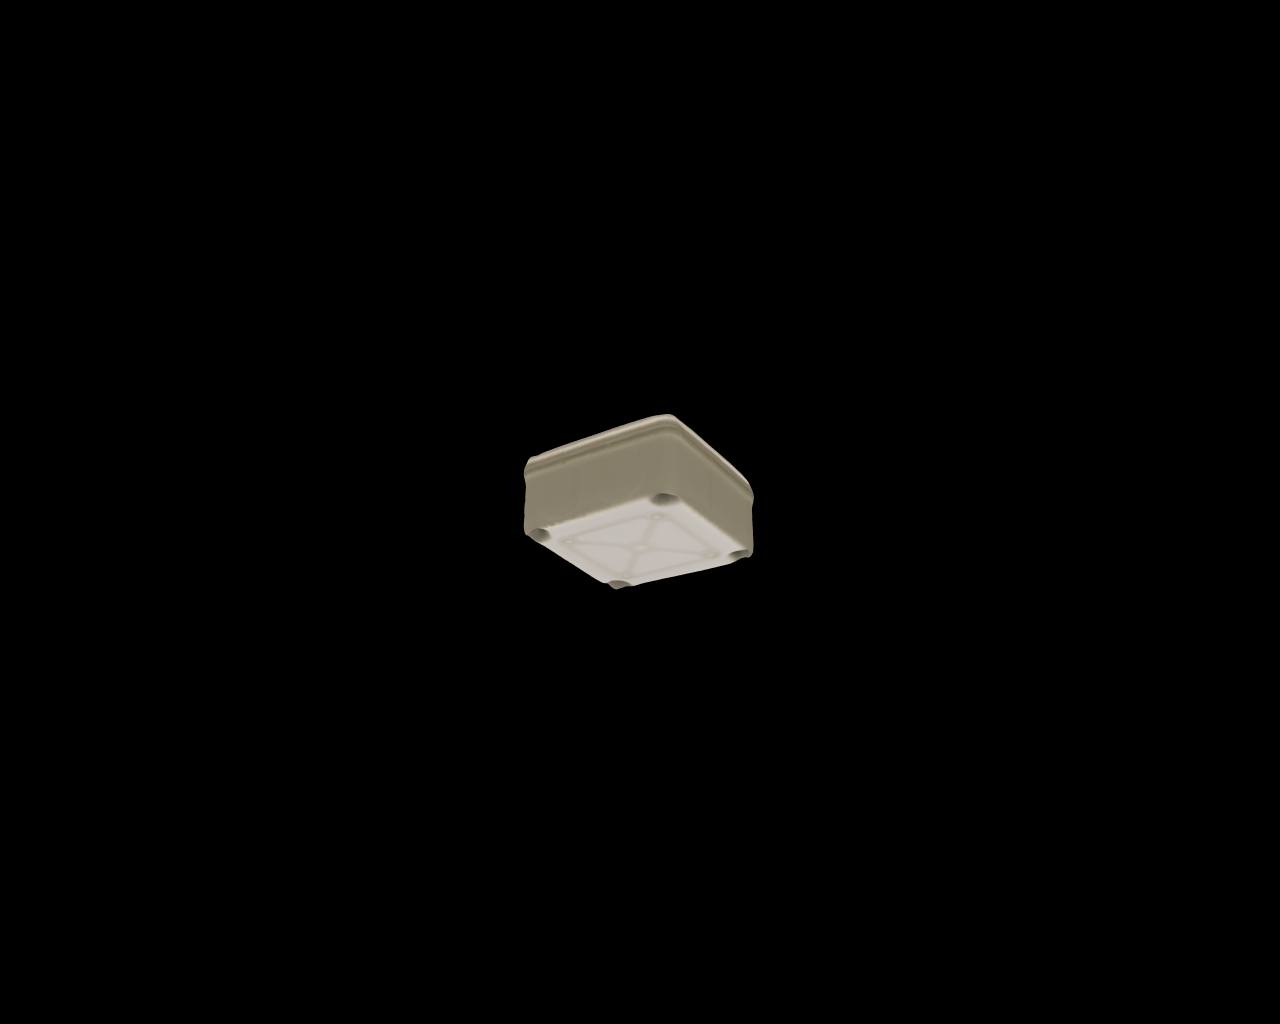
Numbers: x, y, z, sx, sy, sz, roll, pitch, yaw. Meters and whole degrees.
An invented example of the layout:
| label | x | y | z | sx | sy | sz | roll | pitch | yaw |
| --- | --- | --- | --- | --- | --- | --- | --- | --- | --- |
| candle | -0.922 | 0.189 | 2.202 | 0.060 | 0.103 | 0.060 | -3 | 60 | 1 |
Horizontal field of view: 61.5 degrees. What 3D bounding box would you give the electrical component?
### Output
| label | x | y | z | sx | sy | sz | roll | pitch | yaw |
| --- | --- | --- | --- | --- | --- | --- | --- | --- | --- |
| electrical component | 0.001 | -0.003 | 0.650 | 0.108 | 0.056 | 0.108 | -15 | -31 | 28 |
